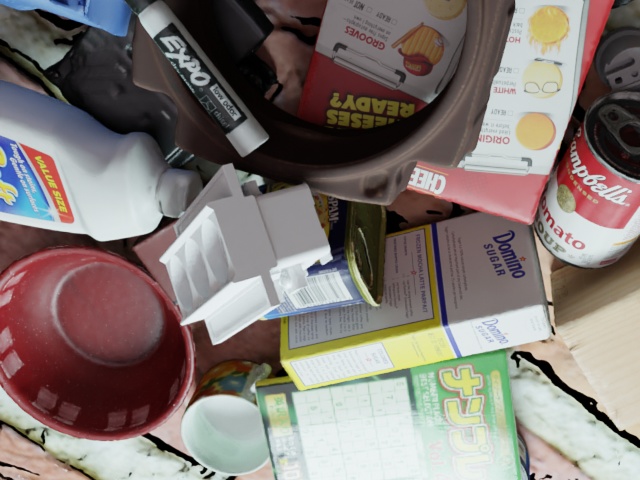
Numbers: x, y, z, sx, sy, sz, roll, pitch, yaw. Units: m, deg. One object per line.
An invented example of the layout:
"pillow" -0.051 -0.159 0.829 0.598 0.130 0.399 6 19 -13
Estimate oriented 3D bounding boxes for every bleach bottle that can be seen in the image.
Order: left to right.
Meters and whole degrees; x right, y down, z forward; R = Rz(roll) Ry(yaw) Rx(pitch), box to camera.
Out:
"bleach bottle" -0.196 -0.060 0.695 0.251 0.068 0.102 12 122 16

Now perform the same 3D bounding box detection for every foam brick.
"foam brick" -0.086 -0.001 0.739 0.053 0.078 0.051 -30 104 17

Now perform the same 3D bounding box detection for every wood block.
"wood block" 0.263 0.028 0.689 0.206 0.090 0.091 -28 105 19

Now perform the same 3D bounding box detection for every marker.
"marker" -0.071 -0.097 0.568 0.020 0.020 0.121 -34 98 20

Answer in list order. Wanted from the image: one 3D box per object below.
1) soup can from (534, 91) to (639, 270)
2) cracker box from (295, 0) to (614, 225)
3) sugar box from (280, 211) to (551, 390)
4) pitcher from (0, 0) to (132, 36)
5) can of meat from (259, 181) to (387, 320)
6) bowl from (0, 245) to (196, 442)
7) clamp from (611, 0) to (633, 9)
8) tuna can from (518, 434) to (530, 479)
"soup can" 0.180 -0.035 0.665 0.068 0.068 0.102 17 147 1
"cracker box" 0.087 -0.137 0.657 0.164 0.072 0.214 17 115 4
"sugar box" 0.062 0.038 0.722 0.176 0.093 0.048 -12 138 13
"pitcher" -0.140 -0.250 0.603 0.149 0.145 0.243 23 99 8
"can of meat" -0.005 0.001 0.712 0.084 0.102 0.057 -11 137 19
"bowl" -0.165 0.068 0.792 0.162 0.055 0.162 3 113 8
"clamp" 0.272 -0.167 0.632 0.120 0.039 0.172 40 113 -11
"tuna can" 0.116 0.176 0.805 0.086 0.033 0.086 3 113 8
